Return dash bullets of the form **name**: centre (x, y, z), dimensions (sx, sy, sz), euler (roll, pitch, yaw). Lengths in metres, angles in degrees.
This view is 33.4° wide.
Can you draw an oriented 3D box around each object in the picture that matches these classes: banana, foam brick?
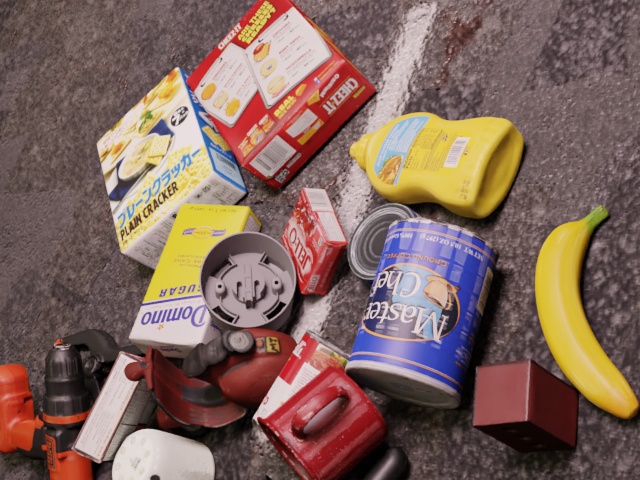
- **banana**: centre (0.213, 0.059, 0.876), dimensions (0.070, 0.037, 0.198), euler (-22, 51, 31)
- **foam brick**: centre (0.163, 0.133, 0.846), dimensions (0.053, 0.078, 0.051), euler (-15, 56, 39)

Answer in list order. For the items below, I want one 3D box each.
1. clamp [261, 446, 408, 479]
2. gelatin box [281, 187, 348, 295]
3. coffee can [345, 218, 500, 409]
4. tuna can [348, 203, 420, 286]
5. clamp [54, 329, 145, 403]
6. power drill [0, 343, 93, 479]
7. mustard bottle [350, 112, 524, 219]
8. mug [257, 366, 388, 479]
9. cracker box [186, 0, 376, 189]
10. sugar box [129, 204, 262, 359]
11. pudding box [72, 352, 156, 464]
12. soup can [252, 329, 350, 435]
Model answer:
- **clamp**: centre (-0.002, 0.269, 0.912), dimensions (0.165, 0.036, 0.210), euler (-26, 32, 28)
- **gelatin box**: centre (-0.007, 0.001, 1.100), dimensions (0.089, 0.030, 0.073), euler (-111, 35, -44)
- **coffee can**: centre (0.091, 0.065, 0.937), dimensions (0.103, 0.102, 0.140), euler (1, 66, 43)
- **tuna can**: centre (0.069, 0.008, 1.045), dimensions (0.086, 0.033, 0.086), euler (-23, 51, 31)
- **clamp**: centre (-0.243, 0.142, 1.223), dimensions (0.172, 0.039, 0.120), euler (33, 83, 40)
- **power drill**: centre (-0.322, 0.197, 1.223), dimensions (0.188, 0.057, 0.184), euler (9, 103, 50)
- **mustard bottle**: centre (0.101, -0.079, 1.051), dimensions (0.192, 0.058, 0.096), euler (13, 72, 46)
- **mug**: centre (0.003, 0.159, 0.920), dimensions (0.081, 0.117, 0.093), euler (-39, 61, -14)
- **cracker box**: centre (-0.051, -0.181, 1.249), dimensions (0.164, 0.072, 0.214), euler (-46, 42, 10)
- **sugar box**: centre (-0.136, 0.044, 1.175), dimensions (0.093, 0.048, 0.176), euler (2, 57, 26)
- **pudding box**: centre (-0.205, 0.176, 1.115), dimensions (0.039, 0.090, 0.113), euler (22, 83, 13)
- **soup can**: centre (-0.010, 0.145, 1.007), dimensions (0.069, 0.068, 0.102), euler (29, 86, 48)
